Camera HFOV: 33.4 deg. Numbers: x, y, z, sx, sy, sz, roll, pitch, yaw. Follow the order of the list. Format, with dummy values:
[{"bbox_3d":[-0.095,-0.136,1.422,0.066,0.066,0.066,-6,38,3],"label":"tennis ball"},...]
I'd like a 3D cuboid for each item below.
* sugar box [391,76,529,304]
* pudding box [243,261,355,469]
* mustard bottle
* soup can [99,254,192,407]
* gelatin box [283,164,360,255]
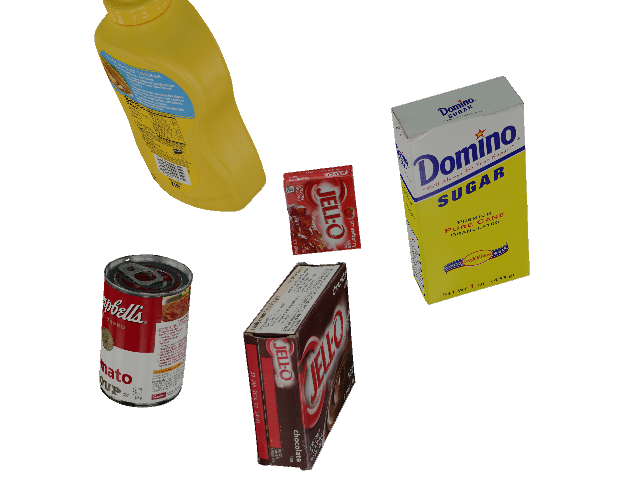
[{"bbox_3d":[0.113,-0.035,0.836,0.093,0.176,0.048,-17,44,-4],"label":"sugar box"},{"bbox_3d":[-0.010,0.074,0.665,0.039,0.090,0.113,2,22,14],"label":"pudding box"},{"bbox_3d":[-0.100,-0.105,0.705,0.096,0.058,0.191,26,-29,31],"label":"mustard bottle"},{"bbox_3d":[-0.138,0.071,0.839,0.068,0.102,0.068,7,24,-3],"label":"soup can"},{"bbox_3d":[0.002,-0.031,1.116,0.073,0.089,0.030,-6,29,2],"label":"gelatin box"}]
